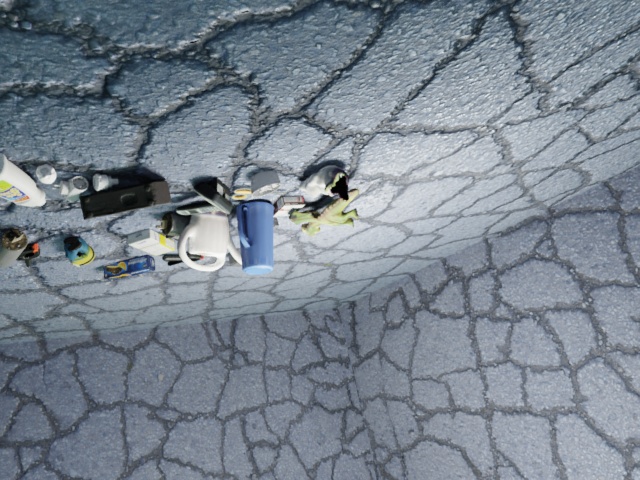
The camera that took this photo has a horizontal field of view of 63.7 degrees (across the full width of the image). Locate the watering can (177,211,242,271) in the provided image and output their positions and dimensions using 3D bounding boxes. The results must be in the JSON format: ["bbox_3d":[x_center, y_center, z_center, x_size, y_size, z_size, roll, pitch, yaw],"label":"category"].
[{"bbox_3d":[-0.358,-0.003,1.800,0.104,0.225,0.347,0,174,34],"label":"watering can"}]

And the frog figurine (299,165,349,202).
[{"bbox_3d":[0.013,-0.193,1.699,0.138,0.121,0.160,-6,-161,-44],"label":"frog figurine"}]

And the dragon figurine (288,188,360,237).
[{"bbox_3d":[0.006,-0.095,1.895,0.243,0.124,0.404,-13,163,-8],"label":"dragon figurine"}]
